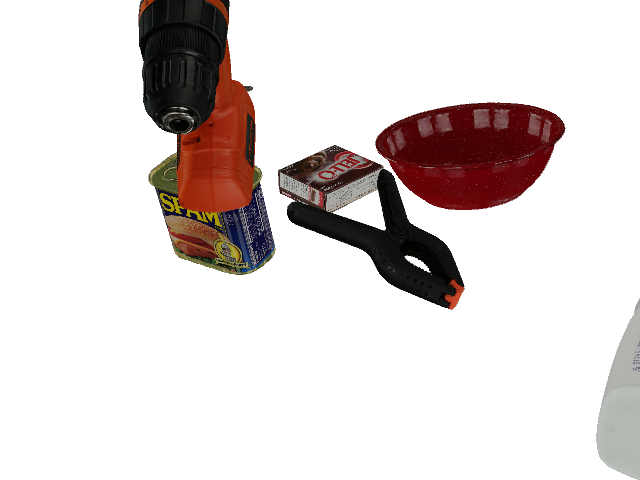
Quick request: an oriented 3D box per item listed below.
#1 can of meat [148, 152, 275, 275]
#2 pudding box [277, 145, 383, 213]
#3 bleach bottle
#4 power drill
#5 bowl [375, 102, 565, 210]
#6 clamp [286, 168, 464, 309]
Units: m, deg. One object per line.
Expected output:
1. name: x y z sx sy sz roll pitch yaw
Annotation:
1. can of meat: -0.093 -0.023 0.931 0.102 0.084 0.057 17 45 32
2. pudding box: 0.014 -0.081 1.407 0.090 0.039 0.113 26 42 37
3. bleach bottle: 0.260 0.083 0.739 0.103 0.068 0.250 11 22 21
4. power drill: -0.076 -0.100 0.684 0.057 0.184 0.188 -1 -34 1
5. bowl: 0.131 -0.069 0.924 0.162 0.055 0.162 -8 24 3
6. clamp: 0.072 0.002 1.194 0.164 0.036 0.210 -16 51 -35
